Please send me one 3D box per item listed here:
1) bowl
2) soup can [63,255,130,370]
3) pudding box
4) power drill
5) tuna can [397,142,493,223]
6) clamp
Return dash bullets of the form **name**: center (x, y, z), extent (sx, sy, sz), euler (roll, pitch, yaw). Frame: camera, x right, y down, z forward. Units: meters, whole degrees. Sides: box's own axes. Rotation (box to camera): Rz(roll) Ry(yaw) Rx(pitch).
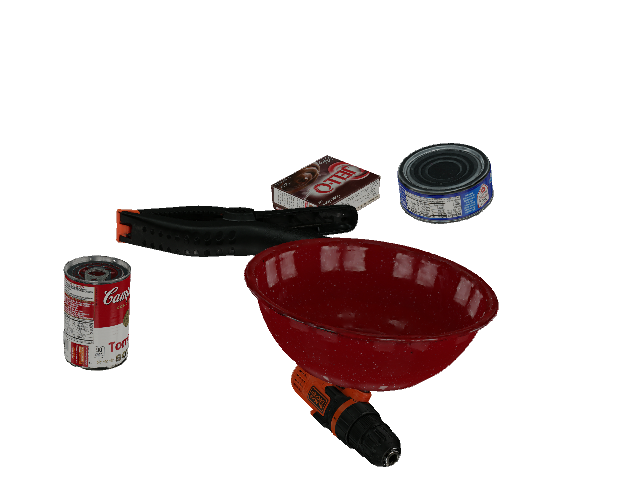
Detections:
- **bowl**: center (0.029, 0.051, 0.683), extent (0.162, 0.055, 0.162), euler (6, 20, -2)
- **soup can**: center (-0.233, 0.075, 1.108), extent (0.068, 0.102, 0.068), euler (5, 21, -2)
- **pudding box**: center (0.007, -0.061, 1.348), extent (0.090, 0.039, 0.113), euler (23, 41, 35)
- **power drill**: center (0.052, 0.131, 1.172), extent (0.057, 0.188, 0.185), euler (13, 15, -41)
- **tuna can**: center (0.113, -0.053, 0.969), extent (0.086, 0.034, 0.086), euler (-7, 35, 5)
- **clamp**: center (-0.060, -0.005, 0.867), extent (0.210, 0.036, 0.164), euler (1, 13, -8)
